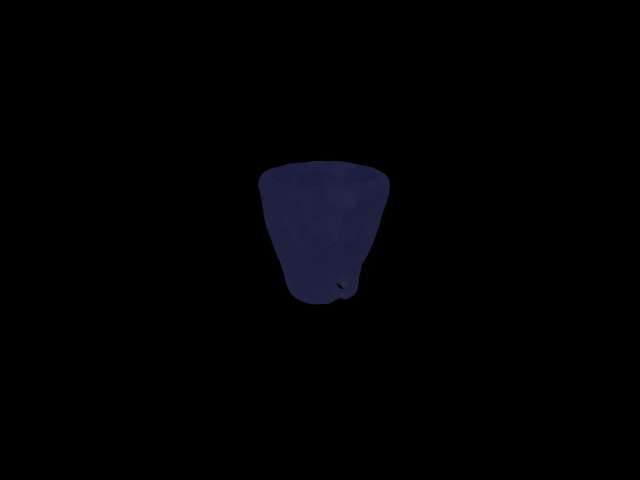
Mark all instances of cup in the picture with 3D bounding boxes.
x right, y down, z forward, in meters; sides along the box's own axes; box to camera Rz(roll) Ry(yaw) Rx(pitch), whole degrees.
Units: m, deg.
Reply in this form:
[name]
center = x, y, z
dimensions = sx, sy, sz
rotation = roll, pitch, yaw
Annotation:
[cup]
center = 0.004, 0.001, 0.400
dimensions = 0.091, 0.095, 0.117
rotation = -1, 19, -3
